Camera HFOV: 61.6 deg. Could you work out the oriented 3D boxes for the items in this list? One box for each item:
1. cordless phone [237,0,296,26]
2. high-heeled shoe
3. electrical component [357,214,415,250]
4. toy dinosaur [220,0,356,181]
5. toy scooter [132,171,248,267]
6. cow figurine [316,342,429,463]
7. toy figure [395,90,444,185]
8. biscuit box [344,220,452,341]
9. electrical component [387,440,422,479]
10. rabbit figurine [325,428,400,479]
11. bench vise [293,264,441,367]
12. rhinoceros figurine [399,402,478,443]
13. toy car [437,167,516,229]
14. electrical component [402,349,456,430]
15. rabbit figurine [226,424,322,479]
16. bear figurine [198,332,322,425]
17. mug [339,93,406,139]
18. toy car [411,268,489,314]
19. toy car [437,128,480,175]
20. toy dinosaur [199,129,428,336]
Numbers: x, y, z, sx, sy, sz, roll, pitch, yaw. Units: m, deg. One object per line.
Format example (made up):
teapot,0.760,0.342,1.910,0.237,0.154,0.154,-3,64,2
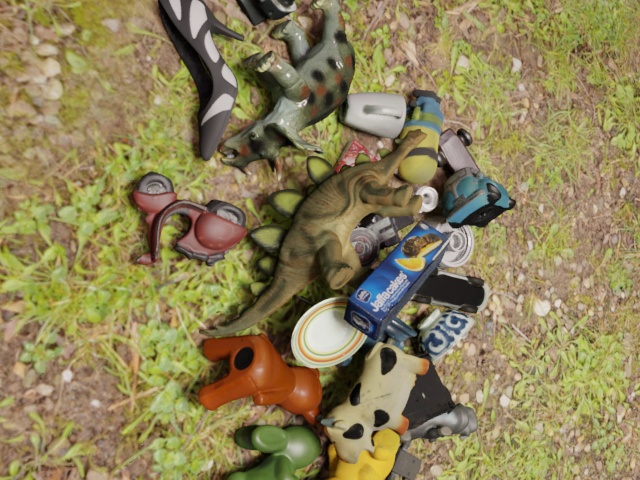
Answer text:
cordless phone,-0.079,-0.432,0.841,0.089,0.184,0.146,-42,105,-17
high-heeled shoe,-0.202,-0.257,0.834,0.145,0.086,0.248,15,78,-20
electrical component,0.113,-0.022,0.990,0.119,0.048,0.074,-31,101,-24
toy dinosaur,-0.010,-0.275,0.911,0.405,0.131,0.192,-52,123,-24
toy scooter,-0.208,-0.011,0.820,0.184,0.075,0.135,23,78,-20
cow figurine,0.077,0.255,0.847,0.127,0.085,0.195,25,79,-1
toy figure,0.188,-0.194,1.012,0.082,0.089,0.180,19,82,-18
biscuit box,0.119,0.057,0.812,0.059,0.062,0.203,34,55,19
electrical component,0.161,0.421,1.008,0.063,0.021,0.094,33,73,-22
rabbit figurine,0.041,0.396,0.889,0.173,0.122,0.162,-40,146,-52
bench vise,0.098,0.109,0.926,0.223,0.129,0.240,34,92,-29
rhinoceros figurine,0.202,0.337,0.986,0.190,0.112,0.073,-2,54,-13
toy car,0.288,-0.086,1.003,0.161,0.109,0.103,-1,59,-47
electrical component,0.150,0.265,0.933,0.134,0.058,0.115,-17,56,-14
rabbit figurine,-0.074,0.364,0.865,0.159,0.121,0.170,50,51,-8
bear figurine,-0.084,0.227,0.863,0.195,0.132,0.120,48,29,-46
mug,0.094,-0.226,0.963,0.107,0.110,0.080,4,104,-16
toy car,0.245,0.096,1.046,0.201,0.056,0.073,13,89,-24
toy car,0.295,-0.131,1.081,0.089,0.053,0.202,-38,103,-1
toy dinosaur,-0.002,-0.003,0.834,0.471,0.199,0.105,-50,147,-4
